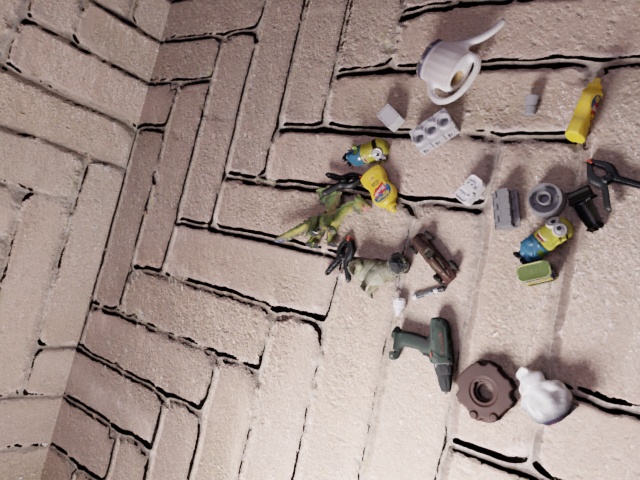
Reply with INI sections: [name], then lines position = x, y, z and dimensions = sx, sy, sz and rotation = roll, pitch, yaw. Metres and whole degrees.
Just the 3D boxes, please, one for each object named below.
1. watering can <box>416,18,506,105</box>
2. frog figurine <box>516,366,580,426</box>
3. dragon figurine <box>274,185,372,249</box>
[watering can]
position = 0.478, -0.643, 1.809
dimensions = 0.227, 0.103, 0.345
rotation = 40, 102, 35
[frog figurine]
position = 0.614, 0.423, 1.429
dimensions = 0.135, 0.123, 0.161
rotation = -48, 67, 38
[dragon figurine]
position = 0.006, -0.101, 2.008
dimensions = 0.409, 0.120, 0.247
rotation = -1, 60, 32
